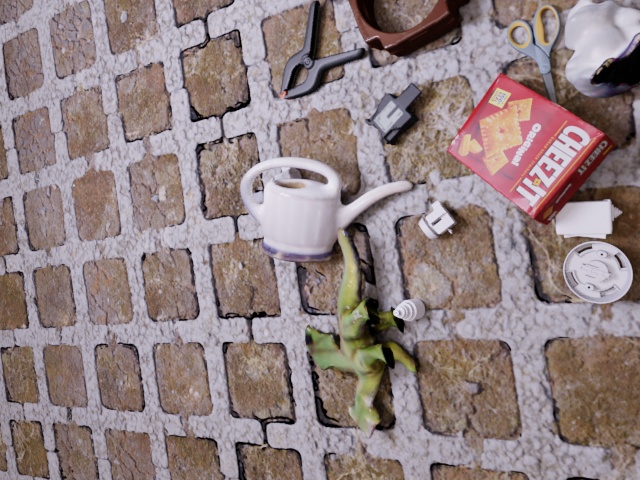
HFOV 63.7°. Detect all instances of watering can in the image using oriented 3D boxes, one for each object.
[{"bbox_3d":[0.003,-0.053,1.059,0.348,0.106,0.220,9,114,6],"label":"watering can"}]

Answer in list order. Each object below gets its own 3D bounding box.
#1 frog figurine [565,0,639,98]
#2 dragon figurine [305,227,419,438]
[{"bbox_3d":[0.449,-0.308,0.823,0.135,0.122,0.163,-55,32,30],"label":"frog figurine"},{"bbox_3d":[0.051,0.198,1.063,0.240,0.123,0.413,-28,80,37],"label":"dragon figurine"}]
